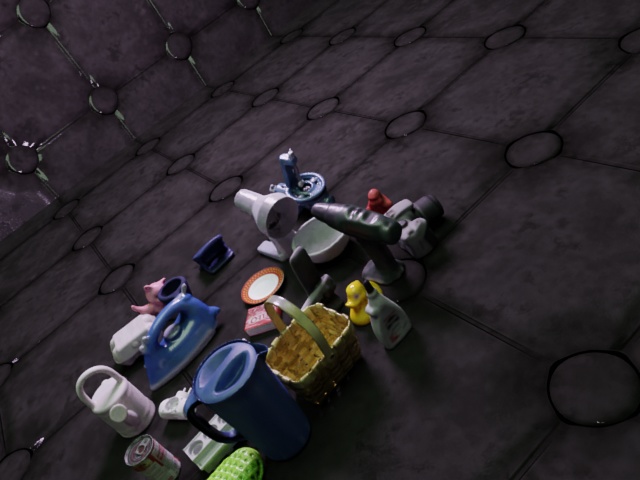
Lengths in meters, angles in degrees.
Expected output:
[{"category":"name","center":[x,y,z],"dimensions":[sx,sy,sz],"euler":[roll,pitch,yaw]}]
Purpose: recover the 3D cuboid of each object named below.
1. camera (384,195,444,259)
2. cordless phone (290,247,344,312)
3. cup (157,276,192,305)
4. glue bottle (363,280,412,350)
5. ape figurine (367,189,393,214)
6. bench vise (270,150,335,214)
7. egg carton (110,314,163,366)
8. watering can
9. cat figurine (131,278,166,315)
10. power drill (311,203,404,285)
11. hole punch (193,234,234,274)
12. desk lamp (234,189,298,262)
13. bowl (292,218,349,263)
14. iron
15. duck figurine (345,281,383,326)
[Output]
[{"category":"camera","center":[0.232,-0.050,1.373],"dimensions":[0.137,0.101,0.142],"euler":[-35,34,-4]},{"category":"cordless phone","center":[-0.039,0.117,1.304],"dimensions":[0.093,0.185,0.148],"euler":[0,45,39]},{"category":"cup","center":[-0.388,0.168,1.605],"dimensions":[0.092,0.095,0.117],"euler":[-41,34,-13]},{"category":"glue bottle","center":[0.124,0.141,1.151],"dimensions":[0.078,0.174,0.037],"euler":[-46,36,-20]},{"category":"ape figurine","center":[0.152,-0.094,1.504],"dimensions":[0.077,0.092,0.076],"euler":[-9,40,32]},{"category":"bench vise","center":[-0.082,-0.158,1.660],"dimensions":[0.206,0.220,0.121],"euler":[-12,39,28]},{"category":"egg carton","center":[-0.509,0.277,1.588],"dimensions":[0.150,0.070,0.107],"euler":[-39,34,-9]},{"category":"watering can","center":[-0.477,0.369,1.331],"dimensions":[0.172,0.195,0.101],"euler":[1,46,40]},{"category":"cat figurine","center":[-0.481,0.174,1.653],"dimensions":[0.128,0.118,0.067],"euler":[-35,34,-4]},{"category":"power drill","center":[0.101,0.003,1.315],"dimensions":[0.228,0.209,0.076],"euler":[7,50,44]},{"category":"hole punch","center":[-0.335,0.036,1.735],"dimensions":[0.109,0.091,0.100],"euler":[-46,36,-20]},{"category":"desk lamp","center":[-0.135,-0.045,1.565],"dimensions":[0.202,0.214,0.118],"euler":[14,55,48]},{"category":"bowl","center":[0.014,0.005,1.505],"dimensions":[0.167,0.075,0.167],"euler":[-21,35,16]},{"category":"iron","center":[-0.380,0.242,1.462],"dimensions":[0.118,0.142,0.259],"euler":[6,49,43]},{"category":"duck figurine","center":[0.092,0.126,1.276],"dimensions":[0.077,0.086,0.105],"euler":[4,48,42]}]
